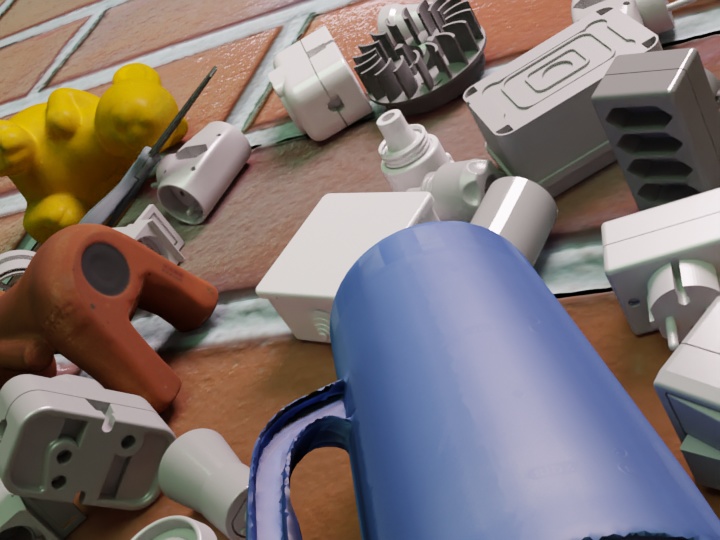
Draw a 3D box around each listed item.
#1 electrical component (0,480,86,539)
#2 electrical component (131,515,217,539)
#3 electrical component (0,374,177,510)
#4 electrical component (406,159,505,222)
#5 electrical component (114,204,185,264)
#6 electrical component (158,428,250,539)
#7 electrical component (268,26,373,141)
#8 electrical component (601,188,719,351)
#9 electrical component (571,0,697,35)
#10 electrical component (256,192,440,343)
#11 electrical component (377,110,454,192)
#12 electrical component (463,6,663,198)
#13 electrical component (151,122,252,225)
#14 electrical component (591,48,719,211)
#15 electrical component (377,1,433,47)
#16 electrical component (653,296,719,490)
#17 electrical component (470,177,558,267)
[{"bbox_3d":[-0.210,0.156,0.637,0.081,0.042,0.064,-41,32,-13],"label":"electrical component"},{"bbox_3d":[-0.083,0.155,0.516,0.078,0.057,0.058,1,47,41],"label":"electrical component"},{"bbox_3d":[-0.162,0.097,0.620,0.059,0.095,0.053,32,102,54],"label":"electrical component"},{"bbox_3d":[0.057,-0.045,0.667,0.062,0.043,0.043,-4,43,38],"label":"electrical component"},{"bbox_3d":[-0.177,-0.007,0.815,0.064,0.042,0.081,0,45,42],"label":"electrical component"},{"bbox_3d":[-0.073,0.117,0.573,0.044,0.044,0.065,-46,40,-18],"label":"electrical component"},{"bbox_3d":[-0.034,-0.148,0.864,0.059,0.053,0.095,-30,33,5],"label":"electrical component"},{"bbox_3d":[0.155,0.008,0.512,0.066,0.047,0.076,-17,37,23],"label":"electrical component"},{"bbox_3d":[0.185,-0.172,0.720,0.079,0.043,0.077,-18,36,23],"label":"electrical component"},{"bbox_3d":[0.000,0.000,0.652,0.100,0.048,0.099,3,47,42],"label":"electrical component"},{"bbox_3d":[0.033,-0.076,0.708,0.048,0.062,0.048,-24,31,15],"label":"electrical component"},{"bbox_3d":[0.131,-0.101,0.663,0.113,0.057,0.078,-31,33,4],"label":"electrical component"},{"bbox_3d":[-0.138,-0.077,0.871,0.079,0.043,0.077,-2,45,39],"label":"electrical component"},{"bbox_3d":[0.174,-0.086,0.585,0.047,0.083,0.075,3,48,42],"label":"electrical component"},{"bbox_3d":[0.043,-0.199,0.879,0.046,0.040,0.040,-3,43,29],"label":"electrical component"},{"bbox_3d":[0.172,0.059,0.420,0.061,0.061,0.096,-47,35,-19],"label":"electrical component"},{"bbox_3d":[0.077,-0.009,0.604,0.043,0.043,0.081,-1,45,39],"label":"electrical component"}]
